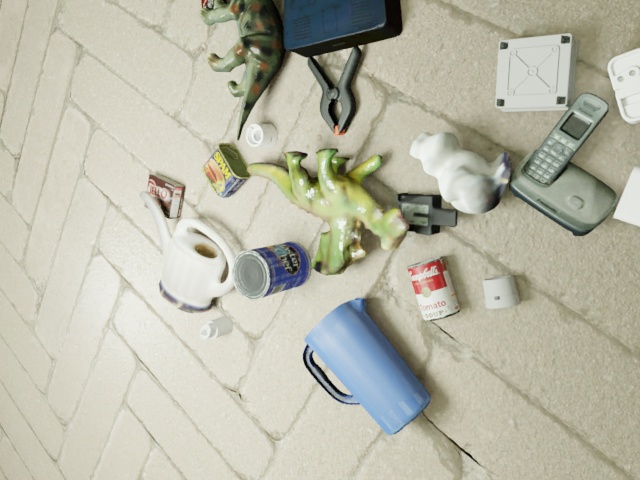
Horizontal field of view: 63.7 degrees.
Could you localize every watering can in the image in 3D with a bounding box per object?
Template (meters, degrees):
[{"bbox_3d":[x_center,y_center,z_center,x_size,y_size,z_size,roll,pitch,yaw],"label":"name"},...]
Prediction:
[{"bbox_3d":[-0.337,0.038,1.259,0.351,0.105,0.221,32,112,23],"label":"watering can"}]

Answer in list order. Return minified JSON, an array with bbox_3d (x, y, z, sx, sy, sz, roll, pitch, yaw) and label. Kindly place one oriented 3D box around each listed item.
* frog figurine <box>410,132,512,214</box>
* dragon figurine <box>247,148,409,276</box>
[{"bbox_3d":[0.222,-0.111,0.846,0.160,0.140,0.120,13,133,14],"label":"frog figurine"},{"bbox_3d":[0.003,-0.051,1.006,0.409,0.243,0.122,0,-179,42],"label":"dragon figurine"}]
